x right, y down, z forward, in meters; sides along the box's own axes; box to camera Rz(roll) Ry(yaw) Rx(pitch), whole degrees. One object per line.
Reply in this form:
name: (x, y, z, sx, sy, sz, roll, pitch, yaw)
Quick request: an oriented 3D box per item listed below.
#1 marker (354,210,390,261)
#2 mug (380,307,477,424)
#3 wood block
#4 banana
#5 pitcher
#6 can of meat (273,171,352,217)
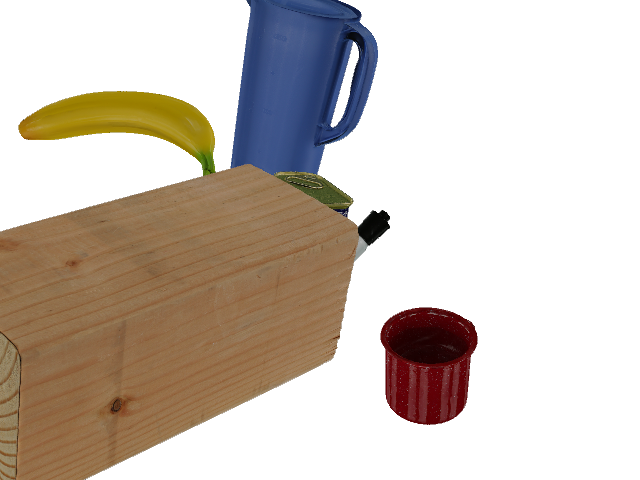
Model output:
marker: (0.008, 0.022, 0.808, 0.121, 0.020, 0.020, -45, 9, -9)
mug: (0.113, 0.120, 1.052, 0.093, 0.081, 0.117, 25, 41, 34)
wood block: (-0.086, 0.037, 0.532, 0.090, 0.091, 0.205, 31, 34, 33)
banana: (-0.171, -0.104, 0.944, 0.198, 0.037, 0.069, 12, 48, 19)
pitcher: (-0.030, -0.173, 1.294, 0.144, 0.243, 0.149, 6, 24, -15)
can of meat: (-0.014, -0.016, 1.109, 0.057, 0.084, 0.102, -2, 22, -28)
